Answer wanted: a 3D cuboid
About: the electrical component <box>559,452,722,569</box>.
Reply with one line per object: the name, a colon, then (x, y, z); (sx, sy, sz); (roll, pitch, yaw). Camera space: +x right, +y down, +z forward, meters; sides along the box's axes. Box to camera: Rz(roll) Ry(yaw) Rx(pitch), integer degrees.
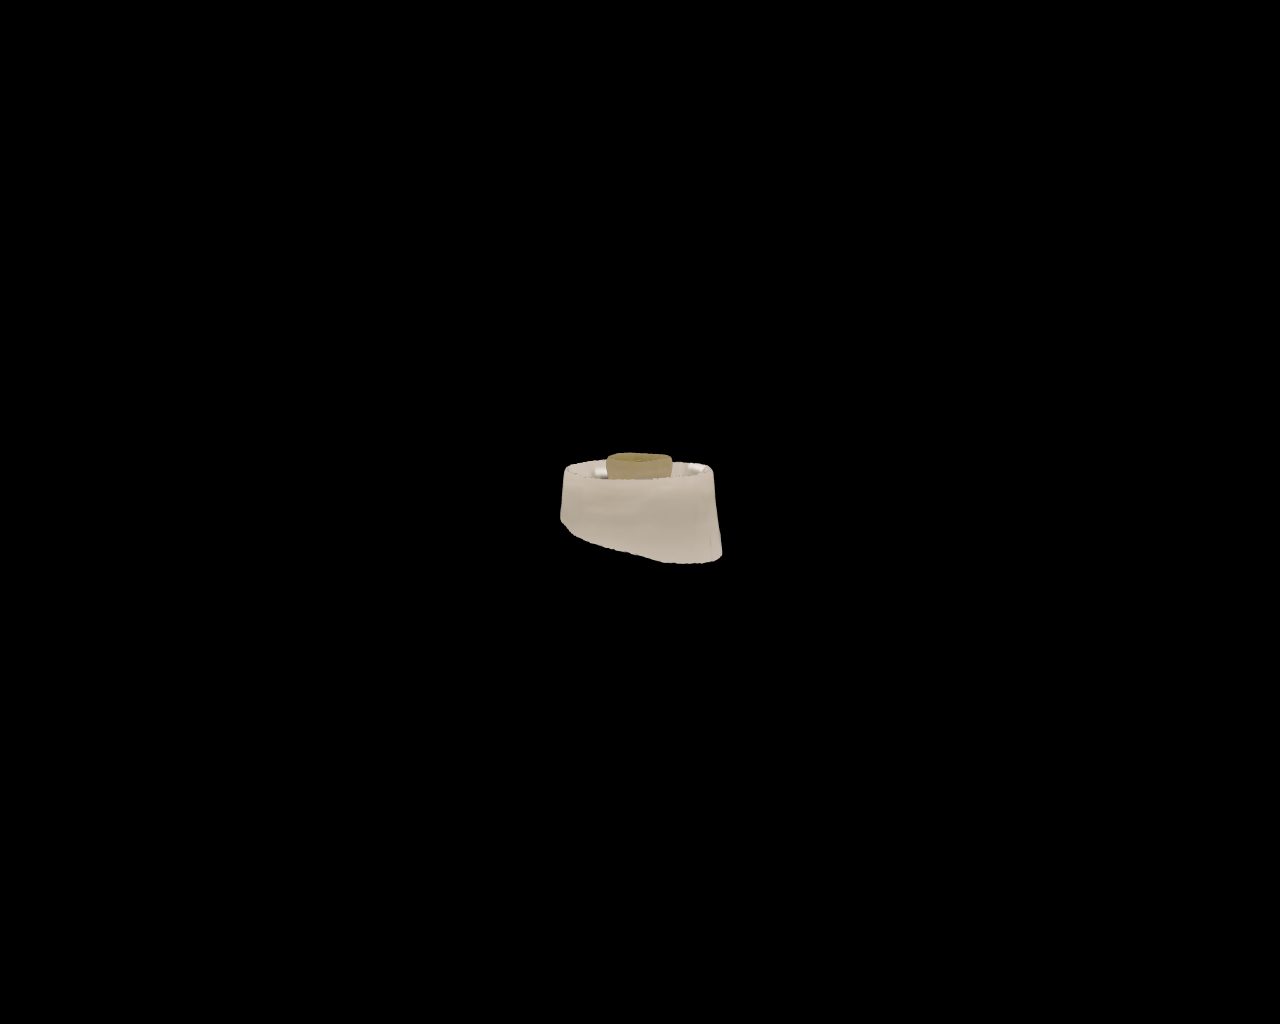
electrical component: (0.001, -0.003, 0.650); (0.099, 0.064, 0.099); (0, 10, 0)
